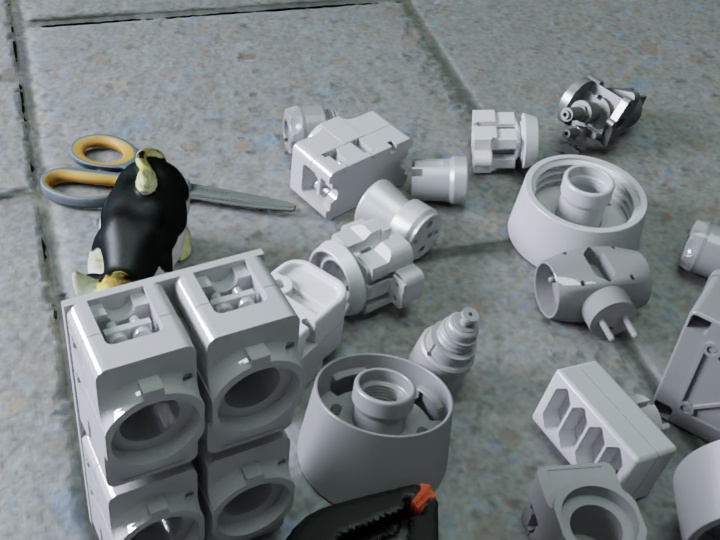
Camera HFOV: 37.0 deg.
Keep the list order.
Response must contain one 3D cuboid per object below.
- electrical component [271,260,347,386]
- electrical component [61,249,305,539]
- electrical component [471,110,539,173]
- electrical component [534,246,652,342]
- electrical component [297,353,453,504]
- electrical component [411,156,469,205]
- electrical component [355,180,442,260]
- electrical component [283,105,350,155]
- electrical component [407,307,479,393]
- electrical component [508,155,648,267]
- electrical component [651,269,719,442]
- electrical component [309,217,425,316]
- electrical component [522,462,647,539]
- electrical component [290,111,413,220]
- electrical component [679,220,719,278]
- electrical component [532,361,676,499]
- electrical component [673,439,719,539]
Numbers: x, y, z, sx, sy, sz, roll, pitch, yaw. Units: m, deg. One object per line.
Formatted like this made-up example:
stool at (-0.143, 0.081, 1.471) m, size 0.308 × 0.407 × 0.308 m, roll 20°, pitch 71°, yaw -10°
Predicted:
electrical component at (-0.055, 0.045, 0.731) m, size 0.054 × 0.059 × 0.095 m, roll 30°, pitch 47°, yaw 23°
electrical component at (-0.093, 0.089, 0.586) m, size 0.105 × 0.186 × 0.060 m, roll -16°, pitch 47°, yaw -23°
electrical component at (0.126, -0.112, 0.938) m, size 0.055 × 0.048 × 0.066 m, roll 0°, pitch 43°, yaw 3°
electrical component at (0.180, 0.023, 0.800) m, size 0.077 × 0.043 × 0.079 m, roll -6°, pitch 45°, yaw -14°
electrical component at (0.011, 0.101, 0.696) m, size 0.099 × 0.064 × 0.099 m, roll 8°, pitch 29°, yaw -4°
electrical component at (0.066, -0.075, 0.894) m, size 0.046 × 0.040 × 0.040 m, roll 1°, pitch 43°, yaw 2°
electrical component at (0.030, -0.039, 0.845) m, size 0.055 × 0.045 × 0.045 m, roll 34°, pitch 49°, yaw 25°
electrical component at (-0.034, -0.121, 0.925) m, size 0.062 × 0.043 × 0.043 m, roll -5°, pitch 44°, yaw -15°
electrical component at (0.060, 0.053, 0.730) m, size 0.040 × 0.078 × 0.040 m, roll 13°, pitch 47°, yaw -14°
electrical component at (0.178, -0.049, 0.865) m, size 0.108 × 0.060 × 0.108 m, roll 4°, pitch 43°, yaw -4°
electrical component at (0.263, 0.070, 0.714) m, size 0.109 × 0.108 × 0.056 m, roll 28°, pitch 49°, yaw 21°
electrical component at (0.000, 0.000, 0.790) m, size 0.057 × 0.058 × 0.078 m, roll -23°, pitch 50°, yaw -32°
electrical component at (0.135, 0.162, 0.635) m, size 0.050 × 0.055 × 0.089 m, roll -2°, pitch 44°, yaw -10°
electrical component at (-0.010, -0.090, 0.890) m, size 0.089 × 0.050 × 0.056 m, roll -27°, pitch 53°, yaw -32°
electrical component at (0.289, -0.011, 0.853) m, size 0.062 × 0.043 × 0.043 m, roll 22°, pitch 45°, yaw 14°
electrical component at (0.173, 0.104, 0.711) m, size 0.076 × 0.047 × 0.083 m, roll -8°, pitch 43°, yaw -34°
electrical component at (0.240, 0.151, 0.628) m, size 0.108 × 0.108 × 0.060 m, roll 10°, pitch 49°, yaw 3°
